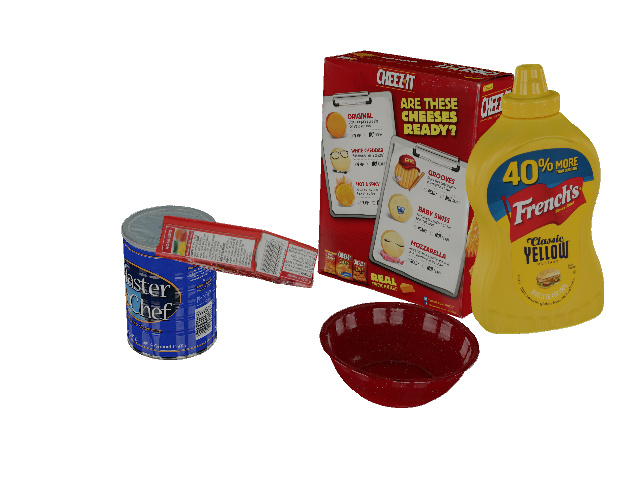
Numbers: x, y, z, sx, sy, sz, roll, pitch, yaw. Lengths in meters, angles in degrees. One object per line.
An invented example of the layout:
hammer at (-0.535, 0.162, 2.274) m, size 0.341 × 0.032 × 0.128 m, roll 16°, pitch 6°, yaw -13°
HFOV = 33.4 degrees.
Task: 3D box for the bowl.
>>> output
bowl at (0.078, 0.123, 1.088) m, size 0.162 × 0.055 × 0.162 m, roll 2°, pitch 25°, yaw -1°

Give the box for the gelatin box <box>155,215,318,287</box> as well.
gelatin box at (-0.052, 0.008, 0.695) m, size 0.073 × 0.030 × 0.089 m, roll 9°, pitch -5°, yaw 24°

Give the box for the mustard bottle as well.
mustard bottle at (0.154, -0.031, 0.772) m, size 0.096 × 0.191 × 0.058 m, roll -8°, pitch 18°, yaw -6°

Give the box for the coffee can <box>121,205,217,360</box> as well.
coffee can at (-0.165, 0.046, 1.179) m, size 0.103 × 0.140 × 0.103 m, roll 2°, pitch 27°, yaw -1°

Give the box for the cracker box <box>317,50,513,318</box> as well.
cracker box at (0.083, -0.055, 0.974) m, size 0.164 × 0.214 × 0.071 m, roll 16°, pitch 24°, yaw 34°
